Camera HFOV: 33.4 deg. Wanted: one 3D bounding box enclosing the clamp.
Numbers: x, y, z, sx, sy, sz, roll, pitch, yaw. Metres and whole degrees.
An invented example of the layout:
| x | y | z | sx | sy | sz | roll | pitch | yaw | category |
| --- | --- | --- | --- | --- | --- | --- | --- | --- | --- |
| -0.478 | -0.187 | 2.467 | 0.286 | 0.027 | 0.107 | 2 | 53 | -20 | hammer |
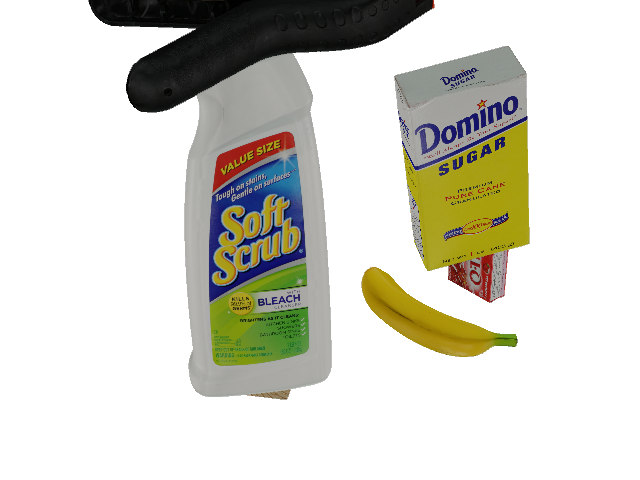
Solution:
| x | y | z | sx | sy | sz | roll | pitch | yaw | category |
| --- | --- | --- | --- | --- | --- | --- | --- | --- | --- |
| -0.023 | -0.104 | 0.503 | 0.171 | 0.039 | 0.120 | -11 | 42 | -4 | clamp |

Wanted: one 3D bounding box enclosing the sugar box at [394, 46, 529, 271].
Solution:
| x | y | z | sx | sy | sz | roll | pitch | yaw | category |
| --- | --- | --- | --- | --- | --- | --- | --- | --- | --- |
| 0.114 | -0.060 | 0.839 | 0.093 | 0.048 | 0.176 | -16 | -44 | -3 | sugar box |

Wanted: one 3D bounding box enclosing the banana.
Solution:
| x | y | z | sx | sy | sz | roll | pitch | yaw | category |
| --- | --- | --- | --- | --- | --- | --- | --- | --- | --- |
| 0.094 | 0.071 | 1.034 | 0.069 | 0.037 | 0.198 | 1 | 19 | -44 | banana |

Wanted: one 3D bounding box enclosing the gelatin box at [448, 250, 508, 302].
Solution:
| x | y | z | sx | sy | sz | roll | pitch | yaw | category |
| --- | --- | --- | --- | --- | --- | --- | --- | --- | --- |
| 0.189 | 0.020 | 1.284 | 0.030 | 0.089 | 0.073 | -20 | 33 | -32 | gelatin box |

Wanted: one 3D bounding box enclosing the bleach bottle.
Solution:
| x | y | z | sx | sy | sz | roll | pitch | yaw | category |
| --- | --- | --- | --- | --- | --- | --- | --- | --- | --- |
| -0.049 | -0.024 | 0.692 | 0.102 | 0.251 | 0.068 | -6 | 22 | -2 | bleach bottle |

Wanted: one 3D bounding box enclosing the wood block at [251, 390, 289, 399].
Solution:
| x | y | z | sx | sy | sz | roll | pitch | yaw | category |
| --- | --- | --- | --- | --- | --- | --- | --- | --- | --- |
| -0.070 | 0.125 | 1.434 | 0.091 | 0.090 | 0.206 | 6 | 18 | 4 | wood block |
